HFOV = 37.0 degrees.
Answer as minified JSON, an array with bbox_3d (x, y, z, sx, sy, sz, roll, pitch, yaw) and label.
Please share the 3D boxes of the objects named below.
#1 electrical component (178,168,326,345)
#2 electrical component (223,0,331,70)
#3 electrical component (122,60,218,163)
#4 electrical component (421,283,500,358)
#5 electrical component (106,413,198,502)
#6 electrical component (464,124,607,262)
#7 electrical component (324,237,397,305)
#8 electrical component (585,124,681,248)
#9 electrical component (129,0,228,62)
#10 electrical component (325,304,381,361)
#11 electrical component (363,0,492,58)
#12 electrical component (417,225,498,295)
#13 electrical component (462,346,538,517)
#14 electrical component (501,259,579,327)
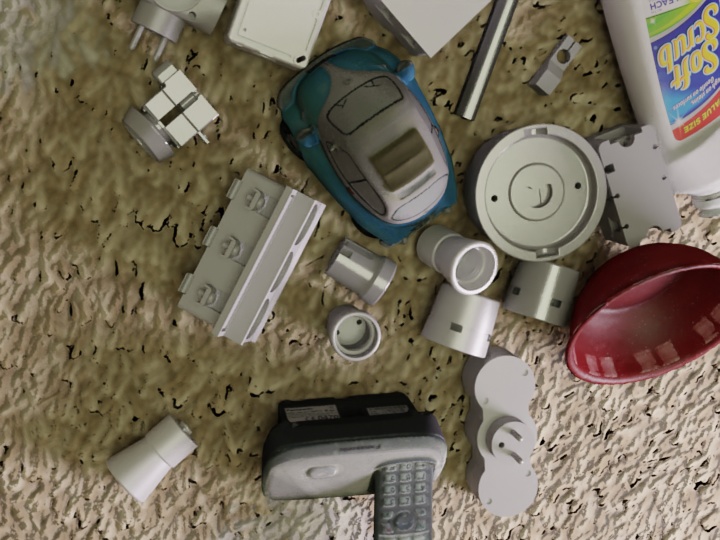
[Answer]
[{"bbox_3d":[-0.085,-0.012,0.826,0.063,0.079,0.121,28,93,8],"label":"electrical component"},{"bbox_3d":[-0.057,-0.204,0.802,0.062,0.061,0.096,19,95,-14],"label":"electrical component"},{"bbox_3d":[-0.144,-0.114,0.808,0.055,0.048,0.066,-43,104,-10],"label":"electrical component"},{"bbox_3d":[0.083,0.040,0.874,0.055,0.055,0.047,19,91,-14],"label":"electrical component"},{"bbox_3d":[-0.161,0.145,0.849,0.065,0.044,0.044,-41,104,-7],"label":"electrical component"},{"bbox_3d":[0.135,-0.064,0.864,0.108,0.060,0.108,-2,99,-11],"label":"electrical component"},{"bbox_3d":[0.000,0.000,0.859,0.046,0.040,0.040,31,92,-9],"label":"electrical component"},{"bbox_3d":[0.218,-0.070,0.882,0.050,0.056,0.089,-22,102,-7],"label":"electrical component"},{"bbox_3d":[-0.144,-0.194,0.795,0.077,0.044,0.079,25,94,-14],"label":"electrical component"},{"bbox_3d":[-0.007,0.048,0.861,0.040,0.046,0.040,-2,99,-11],"label":"electrical component"},{"bbox_3d":[0.023,-0.264,0.809,0.105,0.060,0.186,-44,104,-2],"label":"electrical component"},{"bbox_3d":[0.074,-0.011,0.857,0.044,0.065,0.044,-11,114,-25],"label":"electrical component"},{"bbox_3d":[0.121,0.137,0.886,0.052,0.074,0.138,-5,100,-11],"label":"electrical component"},{"bbox_3d":[0.150,0.017,0.884,0.055,0.055,0.047,17,92,-13],"label":"electrical component"}]
